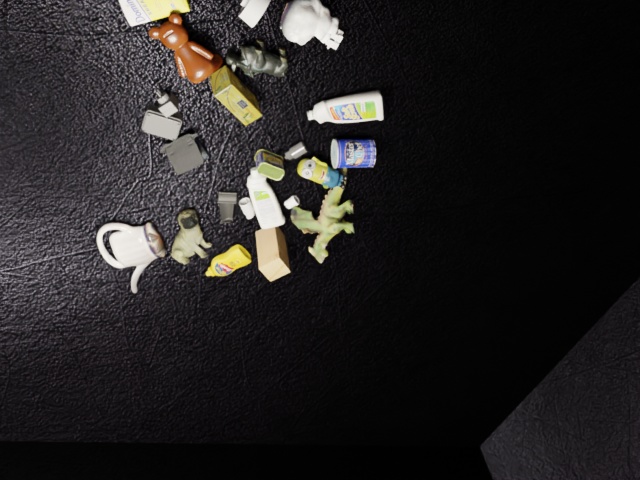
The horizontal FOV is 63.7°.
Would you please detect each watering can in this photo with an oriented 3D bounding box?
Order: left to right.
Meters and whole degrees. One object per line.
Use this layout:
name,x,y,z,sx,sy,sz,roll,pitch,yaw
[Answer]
watering can,-0.690,0.057,1.946,0.224,0.339,0.106,-16,41,0

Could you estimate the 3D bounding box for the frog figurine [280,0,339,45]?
frog figurine,-0.029,-0.628,1.491,0.159,0.136,0.124,25,13,-3

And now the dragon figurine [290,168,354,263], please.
dragon figurine,0.006,-0.100,1.978,0.243,0.403,0.124,-7,24,1
